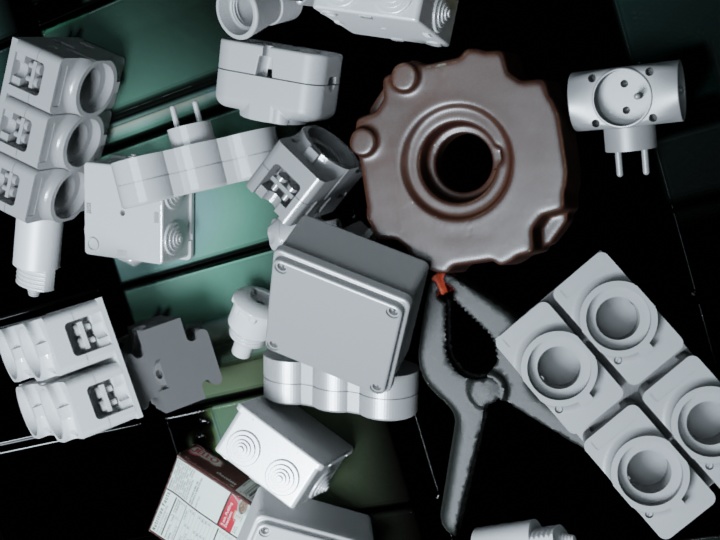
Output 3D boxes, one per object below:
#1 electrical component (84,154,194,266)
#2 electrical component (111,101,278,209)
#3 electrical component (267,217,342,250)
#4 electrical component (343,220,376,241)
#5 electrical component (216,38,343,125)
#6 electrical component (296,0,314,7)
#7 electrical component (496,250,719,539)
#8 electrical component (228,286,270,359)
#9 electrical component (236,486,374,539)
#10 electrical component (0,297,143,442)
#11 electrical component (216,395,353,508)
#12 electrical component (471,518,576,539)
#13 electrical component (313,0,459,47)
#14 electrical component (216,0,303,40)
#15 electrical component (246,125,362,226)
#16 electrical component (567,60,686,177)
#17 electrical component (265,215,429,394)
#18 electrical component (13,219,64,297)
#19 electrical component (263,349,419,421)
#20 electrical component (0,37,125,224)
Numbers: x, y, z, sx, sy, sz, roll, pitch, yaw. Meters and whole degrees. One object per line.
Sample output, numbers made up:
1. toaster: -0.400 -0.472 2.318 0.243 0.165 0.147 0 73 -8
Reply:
1. electrical component: -0.197 -0.053 0.954 0.100 0.048 0.099 8 103 23
2. electrical component: -0.137 -0.102 0.888 0.138 0.052 0.073 -14 96 -11
3. electrical component: -0.045 -0.032 0.900 0.061 0.035 0.035 -10 97 23
4. electrical component: 0.000 0.000 0.884 0.064 0.042 0.081 46 115 5
5. electrical component: -0.066 -0.152 0.873 0.095 0.054 0.059 14 106 21
6. electrical component: -0.034 -0.262 0.840 0.076 0.047 0.083 -36 85 24
7. electrical component: 0.199 0.089 0.789 0.105 0.060 0.186 -41 83 8
8. electrical component: -0.094 0.048 0.935 0.048 0.048 0.062 32 119 15
9. electrical component: -0.055 0.256 0.931 0.109 0.056 0.108 18 110 -12
10. electrical component: -0.265 0.091 0.955 0.186 0.060 0.105 -12 97 61
11. electrical component: -0.064 0.152 0.913 0.100 0.100 0.048 34 100 14
12. electrical component: 0.135 0.224 0.871 0.081 0.043 0.043 -15 94 26
13. electrical component: 0.022 -0.202 0.801 0.100 0.100 0.048 13 93 21
14. electrical component: -0.077 -0.212 0.858 0.044 0.065 0.044 18 121 33
15. electrical component: -0.039 -0.077 0.857 0.050 0.089 0.055 45 114 9
16. electrical component: 0.194 -0.107 0.774 0.077 0.044 0.079 -3 100 24
17. electrical component: -0.012 0.028 0.826 0.109 0.056 0.108 21 137 11
18. electrical component: -0.304 -0.014 1.012 0.043 0.043 0.081 16 107 20
19. electrical component: -0.017 0.076 0.901 0.138 0.052 0.073 6 103 23
20. electrical component: -0.268 -0.123 0.948 0.062 0.089 0.150 25 110 17
